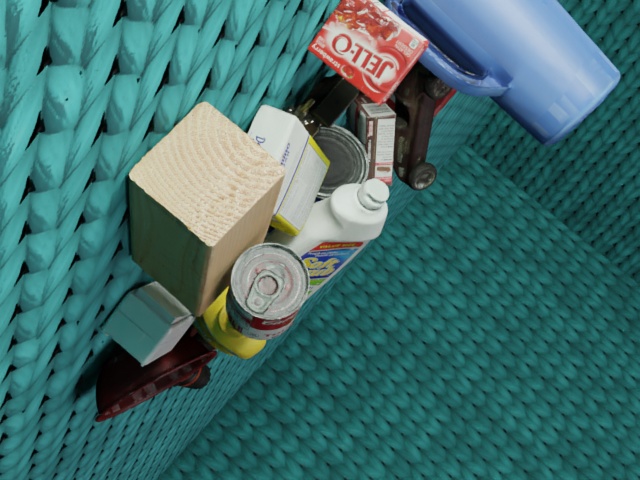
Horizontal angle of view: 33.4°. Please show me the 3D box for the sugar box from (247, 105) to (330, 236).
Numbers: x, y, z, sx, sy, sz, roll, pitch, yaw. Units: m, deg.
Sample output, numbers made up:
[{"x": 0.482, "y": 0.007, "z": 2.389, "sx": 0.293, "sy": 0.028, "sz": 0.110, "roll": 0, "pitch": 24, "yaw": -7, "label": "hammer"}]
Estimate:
[{"x": -0.040, "y": -0.067, "z": 1.084, "sx": 0.093, "sy": 0.048, "sz": 0.176, "roll": -67, "pitch": 164, "yaw": -6, "label": "sugar box"}]

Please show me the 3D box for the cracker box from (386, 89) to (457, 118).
[{"x": 0.152, "y": -0.229, "z": 1.427, "sx": 0.164, "sy": 0.072, "sz": 0.213, "roll": -50, "pitch": -176, "yaw": 6, "label": "cracker box"}]

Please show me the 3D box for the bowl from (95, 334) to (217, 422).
[{"x": -0.204, "y": 0.151, "z": 1.254, "sx": 0.162, "sy": 0.055, "sz": 0.162, "roll": -30, "pitch": 172, "yaw": -5, "label": "bowl"}]

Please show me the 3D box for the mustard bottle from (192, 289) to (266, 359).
[{"x": -0.102, "y": 0.086, "z": 1.170, "sx": 0.058, "sy": 0.096, "sz": 0.192, "roll": -36, "pitch": -175, "yaw": -12, "label": "mustard bottle"}]

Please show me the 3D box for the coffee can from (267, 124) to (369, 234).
[{"x": -0.009, "y": -0.061, "z": 1.274, "sx": 0.102, "sy": 0.103, "sz": 0.140, "roll": -47, "pitch": 173, "yaw": -29, "label": "coffee can"}]

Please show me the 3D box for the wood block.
[{"x": -0.102, "y": -0.019, "z": 0.911, "sx": 0.090, "sy": 0.090, "sz": 0.206, "roll": -48, "pitch": 174, "yaw": -20, "label": "wood block"}]

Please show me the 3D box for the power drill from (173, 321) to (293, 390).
[{"x": -0.132, "y": 0.134, "z": 1.435, "sx": 0.187, "sy": 0.057, "sz": 0.184, "roll": -33, "pitch": 159, "yaw": 2, "label": "power drill"}]

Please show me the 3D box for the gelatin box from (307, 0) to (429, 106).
[{"x": 0.045, "y": -0.181, "z": 0.994, "sx": 0.073, "sy": 0.089, "sz": 0.030, "roll": -52, "pitch": 173, "yaw": 20, "label": "gelatin box"}]

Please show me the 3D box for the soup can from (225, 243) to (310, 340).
[{"x": -0.049, "y": 0.049, "z": 0.958, "sx": 0.068, "sy": 0.068, "sz": 0.102, "roll": -48, "pitch": 175, "yaw": -17, "label": "soup can"}]

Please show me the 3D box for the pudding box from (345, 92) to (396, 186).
[{"x": 0.059, "y": -0.125, "z": 1.291, "sx": 0.113, "sy": 0.039, "sz": 0.090, "roll": -114, "pitch": -157, "yaw": -64, "label": "pudding box"}]

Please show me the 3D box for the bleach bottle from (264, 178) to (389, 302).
[{"x": -0.008, "y": 0.001, "z": 1.213, "sx": 0.251, "sy": 0.102, "sz": 0.068, "roll": -42, "pitch": -134, "yaw": 48, "label": "bleach bottle"}]

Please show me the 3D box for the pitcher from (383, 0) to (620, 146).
[{"x": 0.186, "y": -0.211, "z": 1.110, "sx": 0.149, "sy": 0.243, "sz": 0.145, "roll": -44, "pitch": 177, "yaw": 13, "label": "pitcher"}]

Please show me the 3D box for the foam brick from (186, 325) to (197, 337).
[{"x": -0.152, "y": 0.074, "z": 1.298, "sx": 0.078, "sy": 0.053, "sz": 0.051, "roll": -46, "pitch": 173, "yaw": -24, "label": "foam brick"}]
